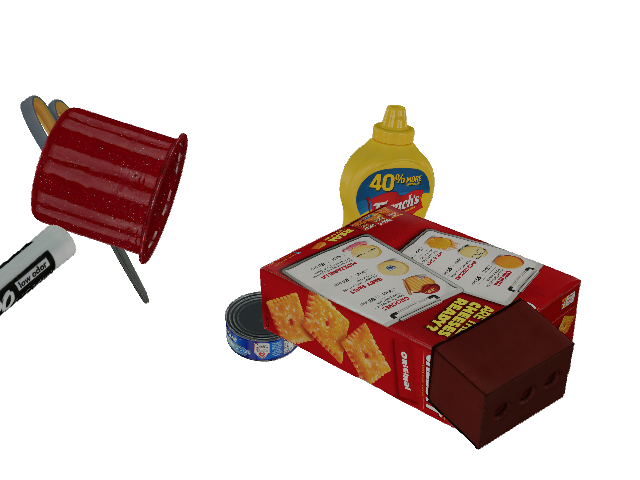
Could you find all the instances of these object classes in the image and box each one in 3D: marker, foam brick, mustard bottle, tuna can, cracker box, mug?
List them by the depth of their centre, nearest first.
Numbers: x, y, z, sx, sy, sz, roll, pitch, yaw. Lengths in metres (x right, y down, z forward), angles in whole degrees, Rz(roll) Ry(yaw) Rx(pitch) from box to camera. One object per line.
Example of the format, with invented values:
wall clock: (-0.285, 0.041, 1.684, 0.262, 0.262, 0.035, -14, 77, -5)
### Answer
marker: (-0.160, 0.033, 0.492, 0.020, 0.020, 0.121, 0, 34, 39)
foam brick: (0.114, 0.084, 0.676, 0.078, 0.053, 0.051, -26, 45, -26)
mug: (-0.142, -0.044, 0.732, 0.081, 0.093, 0.117, 18, 20, -1)
cracker box: (0.080, 0.055, 0.892, 0.214, 0.072, 0.163, 24, 37, 39)
mustard bottle: (0.066, -0.041, 1.070, 0.096, 0.192, 0.058, -2, 21, -19)
tuna can: (-0.064, 0.096, 1.195, 0.086, 0.034, 0.086, 1, 35, -1)

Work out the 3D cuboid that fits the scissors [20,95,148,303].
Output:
scissors: (-0.200, -0.045, 0.946, 0.016, 0.201, 0.096, -25, 23, 11)
